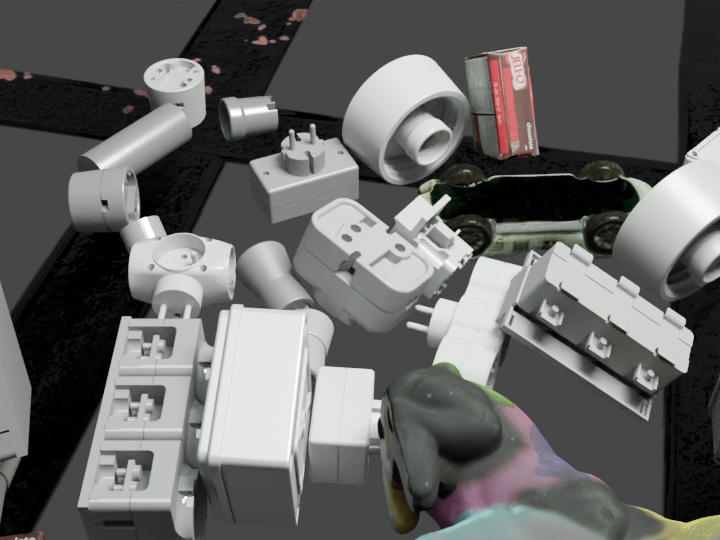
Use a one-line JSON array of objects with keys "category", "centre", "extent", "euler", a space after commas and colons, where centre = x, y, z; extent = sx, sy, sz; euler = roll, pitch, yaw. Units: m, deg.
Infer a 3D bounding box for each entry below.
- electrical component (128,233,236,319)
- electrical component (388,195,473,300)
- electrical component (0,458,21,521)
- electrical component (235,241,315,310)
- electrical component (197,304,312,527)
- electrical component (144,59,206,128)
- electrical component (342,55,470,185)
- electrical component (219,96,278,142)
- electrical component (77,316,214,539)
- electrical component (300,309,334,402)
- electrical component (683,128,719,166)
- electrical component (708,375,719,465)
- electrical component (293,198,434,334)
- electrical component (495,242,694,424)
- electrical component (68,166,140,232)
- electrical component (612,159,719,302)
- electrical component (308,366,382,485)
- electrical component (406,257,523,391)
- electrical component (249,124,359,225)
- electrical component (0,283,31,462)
[{"category": "electrical component", "centre": [-0.139, 0.014, 0.828], "extent": [0.077, 0.044, 0.079], "euler": [1, 44, 1]}, {"category": "electrical component", "centre": [0.049, -0.015, 0.837], "extent": [0.064, 0.081, 0.042], "euler": [43, 43, 6]}, {"category": "electrical component", "centre": [-0.247, 0.139, 0.701], "extent": [0.044, 0.044, 0.065], "euler": [3, 39, 3]}, {"category": "electrical component", "centre": [-0.063, 0.015, 0.830], "extent": [0.044, 0.044, 0.065], "euler": [-21, 53, -21]}, {"category": "electrical component", "centre": [-0.063, 0.095, 0.683], "extent": [0.056, 0.108, 0.108], "euler": [4, 57, 2]}, {"category": "electrical component", "centre": [-0.172, -0.164, 1.010], "extent": [0.055, 0.047, 0.055], "euler": [0, 44, 0]}, {"category": "electrical component", "centre": [0.046, -0.123, 0.928], "extent": [0.108, 0.108, 0.060], "euler": [-26, 56, -24]}, {"category": "electrical component", "centre": [-0.103, -0.141, 0.993], "extent": [0.046, 0.040, 0.040], "euler": [-11, 45, -20]}, {"category": "electrical component", "centre": [-0.128, 0.114, 0.691], "extent": [0.062, 0.089, 0.150], "euler": [0, 44, 1]}, {"category": "electrical component", "centre": [-0.042, 0.060, 0.783], "extent": [0.044, 0.044, 0.065], "euler": [7, 40, 8]}, {"category": "electrical component", "centre": [0.321, -0.066, 0.897], "extent": [0.096, 0.061, 0.062], "euler": [34, 53, 30]}, {"category": "electrical component", "centre": [0.280, 0.080, 0.708], "extent": [0.078, 0.113, 0.057], "euler": [7, 47, 7]}, {"category": "electrical component", "centre": [0.000, 0.000, 0.812], "extent": [0.095, 0.059, 0.054], "euler": [39, 41, 14]}, {"category": "electrical component", "centre": [0.166, 0.039, 0.750], "extent": [0.121, 0.063, 0.078], "euler": [34, 47, -6]}, {"category": "electrical component", "centre": [-0.213, -0.058, 0.896], "extent": [0.047, 0.055, 0.055], "euler": [-4, 44, 2]}, {"category": "electrical component", "centre": [0.255, -0.024, 0.824], "extent": [0.108, 0.108, 0.060], "euler": [-25, 55, -23]}, {"category": "electrical component", "centre": [0.007, 0.106, 0.728], "extent": [0.077, 0.047, 0.065], "euler": [3, 44, 2]}, {"category": "electrical component", "centre": [0.072, 0.043, 0.790], "extent": [0.074, 0.052, 0.138], "euler": [15, 46, 15]}, {"category": "electrical component", "centre": [-0.048, -0.090, 0.913], "extent": [0.083, 0.075, 0.047], "euler": [-18, 47, -17]}, {"category": "electrical component", "centre": [-0.257, 0.065, 0.697], "extent": [0.062, 0.089, 0.150], "euler": [-15, 13, -13]}]
